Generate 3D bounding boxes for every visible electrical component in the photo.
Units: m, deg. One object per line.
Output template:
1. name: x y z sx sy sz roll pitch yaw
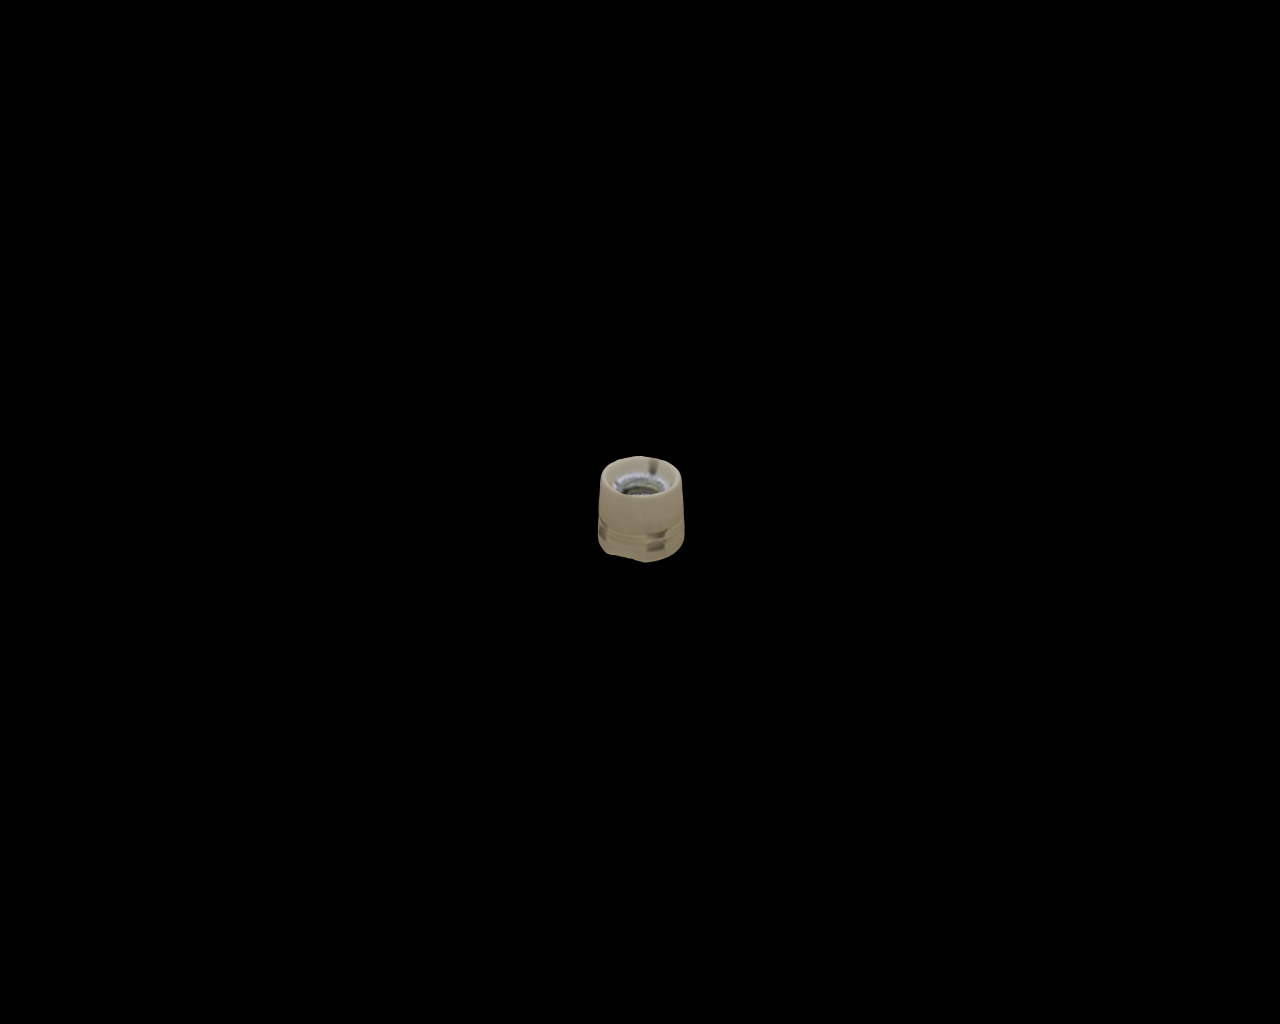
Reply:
1. electrical component: 0.001 -0.003 0.650 0.055 0.047 0.055 0 34 0
